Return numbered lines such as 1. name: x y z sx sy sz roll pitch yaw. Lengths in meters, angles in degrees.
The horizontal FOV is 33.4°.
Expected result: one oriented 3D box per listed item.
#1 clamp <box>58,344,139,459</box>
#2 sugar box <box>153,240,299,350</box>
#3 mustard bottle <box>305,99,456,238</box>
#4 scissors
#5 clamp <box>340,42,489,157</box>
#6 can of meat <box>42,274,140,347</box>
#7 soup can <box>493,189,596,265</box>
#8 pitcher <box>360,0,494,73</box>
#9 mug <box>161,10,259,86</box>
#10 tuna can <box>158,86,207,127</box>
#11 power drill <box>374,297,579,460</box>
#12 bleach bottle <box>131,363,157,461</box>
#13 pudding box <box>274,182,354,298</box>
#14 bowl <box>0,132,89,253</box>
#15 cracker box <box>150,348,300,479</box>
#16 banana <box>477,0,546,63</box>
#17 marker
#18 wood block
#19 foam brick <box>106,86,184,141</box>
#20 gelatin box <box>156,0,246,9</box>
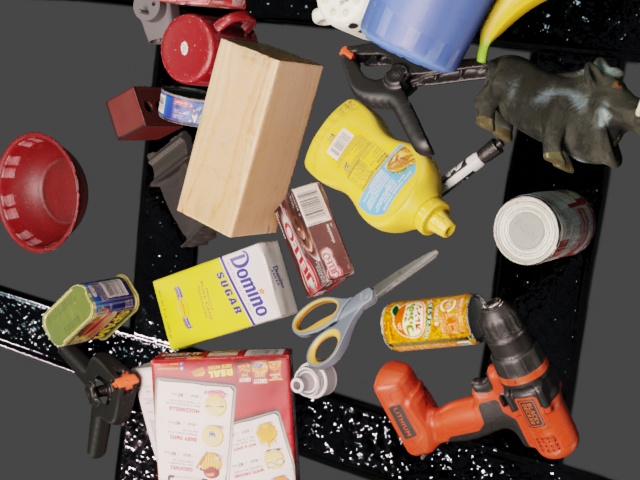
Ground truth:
1. clamp: -0.288 0.188 1.387 0.210 0.036 0.164 -39 70 56
2. sugar box: -0.117 0.068 1.295 0.177 0.048 0.093 -21 83 34
3. mustard bottle: 0.073 -0.064 1.131 0.192 0.058 0.096 43 102 33
4. scissors: 0.049 0.083 1.187 0.202 0.016 0.096 -22 54 33
5. clamp: 0.085 -0.156 1.125 0.172 0.039 0.120 21 69 33
6. can of meat: -0.300 0.093 1.394 0.102 0.083 0.057 -41 73 29
7. soup can: 0.218 -0.013 1.033 0.069 0.102 0.068 4 97 32
8. pitcher: 0.130 -0.296 1.045 0.145 0.149 0.243 29 106 16
9. mug: -0.123 -0.228 1.249 0.117 0.081 0.093 -34 76 31
10. tuna can: -0.149 -0.158 1.270 0.086 0.085 0.034 20 107 30
11. power drill: 0.151 0.150 1.089 0.188 0.057 0.184 -14 111 37
12. bleach bottle: -0.166 0.275 1.338 0.103 0.067 0.251 -10 91 36
13. pudding box: -0.008 0.001 1.196 0.090 0.039 0.113 137 116 -68
14. bowl: -0.364 -0.065 1.437 0.162 0.055 0.162 4 96 33
15. cracker box: -0.108 0.237 1.255 0.164 0.072 0.214 -3 93 4
16. banana: 0.232 -0.243 1.042 0.198 0.037 0.069 -23 87 32
17. marker: 0.145 -0.068 1.125 0.121 0.020 0.020 -38 74 30
18. wood block: -0.081 -0.117 1.227 0.090 0.090 0.206 26 108 30
19. foam brick: -0.215 -0.156 1.318 0.051 0.078 0.053 -22 84 32
20. gelatin box: -0.142 -0.290 1.260 0.089 0.073 0.030 12 102 31
